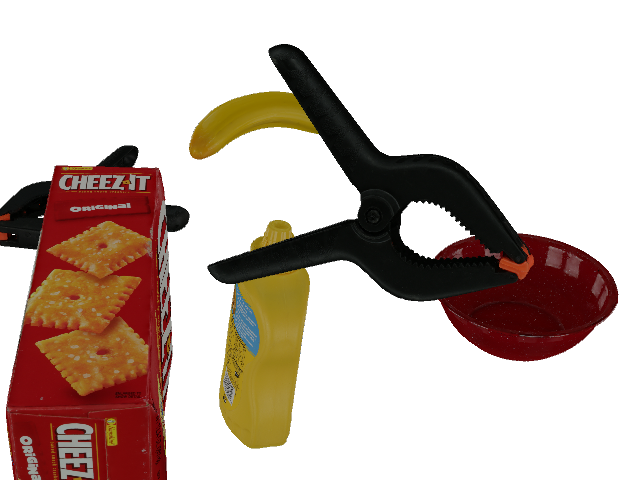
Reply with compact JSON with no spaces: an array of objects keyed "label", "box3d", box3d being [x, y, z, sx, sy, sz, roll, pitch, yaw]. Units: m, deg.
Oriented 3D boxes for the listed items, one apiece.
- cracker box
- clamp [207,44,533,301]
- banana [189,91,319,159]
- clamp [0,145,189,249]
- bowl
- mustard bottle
[{"label":"cracker box","box3d":[-0.118,0.080,0.588,0.072,0.164,0.213,0,33,-6]},{"label":"clamp","box3d":[0.035,-0.029,0.679,0.210,0.165,0.036,14,15,15]},{"label":"banana","box3d":[-0.063,-0.123,1.104,0.197,0.037,0.070,-12,51,-39]},{"label":"clamp","box3d":[-0.217,-0.038,0.972,0.171,0.039,0.120,-10,38,-24]},{"label":"bowl","box3d":[0.173,0.056,0.931,0.162,0.055,0.162,1,32,-1]},{"label":"mustard bottle","box3d":[-0.045,0.070,0.876,0.058,0.192,0.096,-2,32,-18]}]
